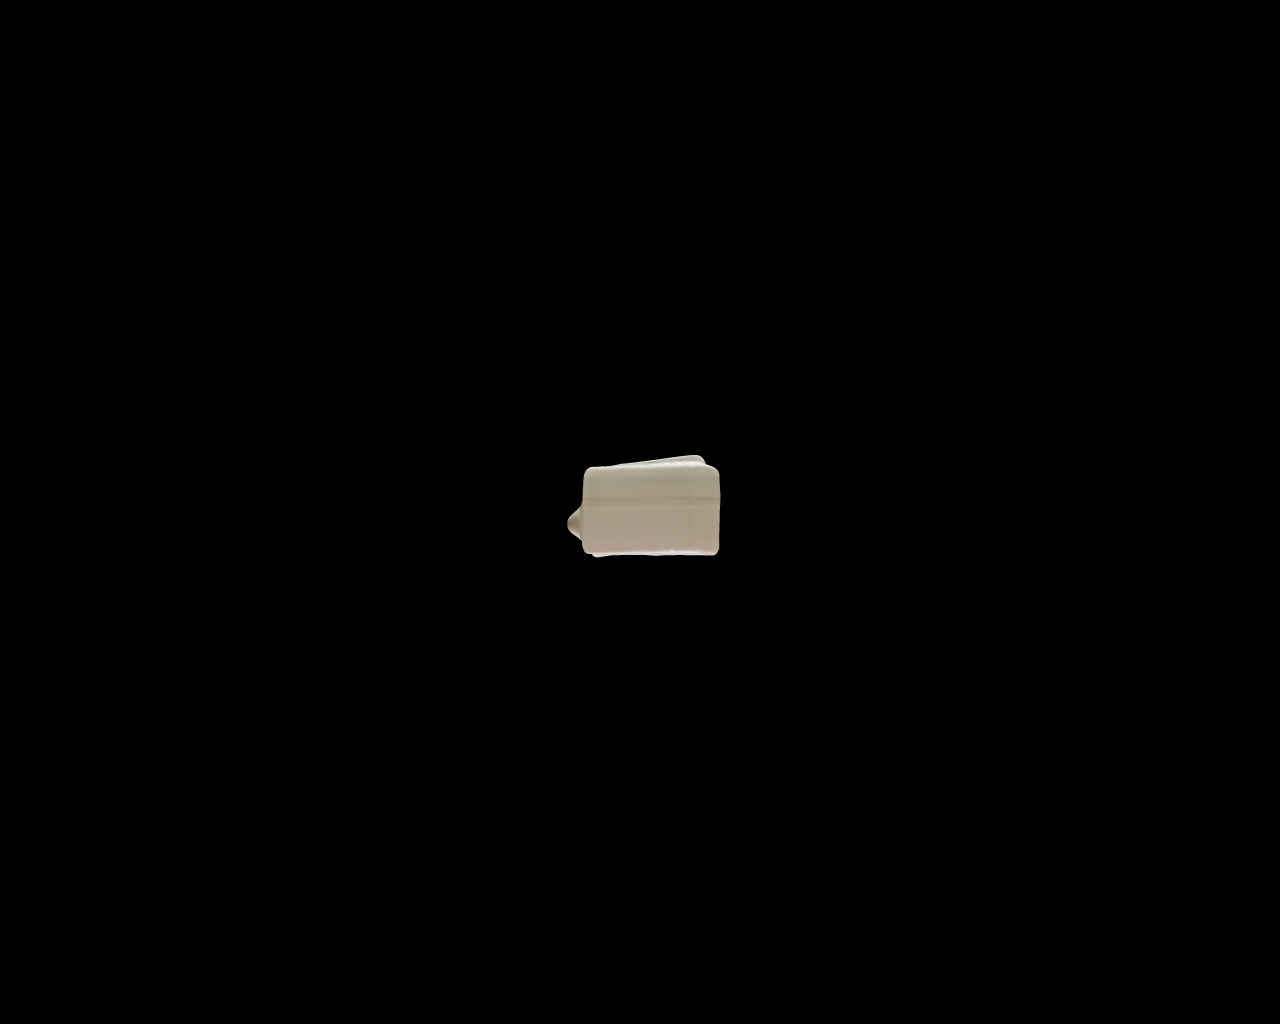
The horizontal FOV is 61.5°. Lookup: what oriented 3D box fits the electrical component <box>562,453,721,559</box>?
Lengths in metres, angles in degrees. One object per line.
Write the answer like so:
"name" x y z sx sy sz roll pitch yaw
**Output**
"electrical component" 0.001 -0.003 0.650 0.096 0.061 0.061 0 -4 2
